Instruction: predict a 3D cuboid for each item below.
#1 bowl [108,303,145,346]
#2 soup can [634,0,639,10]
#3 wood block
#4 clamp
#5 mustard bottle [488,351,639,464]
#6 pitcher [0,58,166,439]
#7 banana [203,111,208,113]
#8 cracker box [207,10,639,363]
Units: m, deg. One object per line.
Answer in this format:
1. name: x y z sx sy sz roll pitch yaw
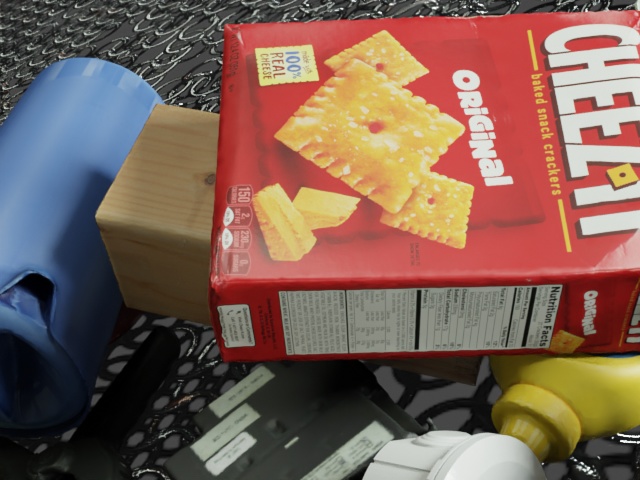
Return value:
1. bowl: -0.180 0.039 0.803 0.162 0.055 0.162 -21 30 13
2. soup can: 0.232 -0.104 0.633 0.068 0.102 0.068 -21 29 12
3. wood block: -0.004 0.000 0.589 0.206 0.090 0.090 12 54 13
4. clamp: -0.165 0.144 0.645 0.165 0.036 0.210 -23 30 11
5. mustard bottle: 0.138 0.041 0.528 0.096 0.058 0.191 16 51 34
6. pitcher: -0.182 0.000 0.690 0.149 0.145 0.242 -2 44 16
7. banana: -0.061 -0.063 0.818 0.037 0.069 0.197 -22 3 10
8. cracker box: 0.058 -0.031 0.503 0.213 0.072 0.164 -2 53 3
